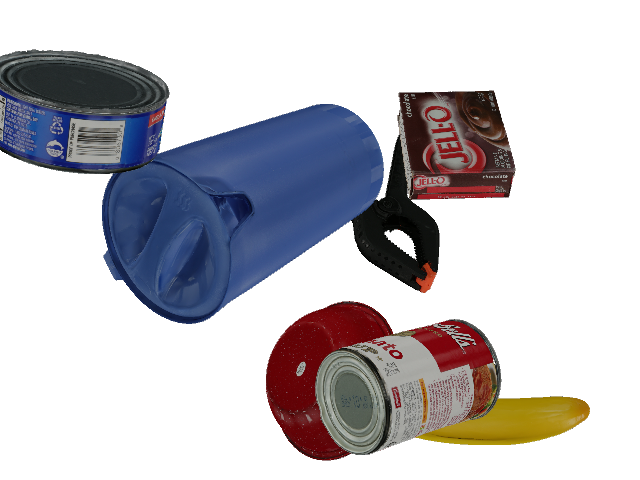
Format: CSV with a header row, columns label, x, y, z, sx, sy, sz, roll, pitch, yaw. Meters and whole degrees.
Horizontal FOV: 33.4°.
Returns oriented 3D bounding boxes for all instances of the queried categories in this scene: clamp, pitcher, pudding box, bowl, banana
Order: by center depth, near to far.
label,x,y,z,sx,sy,sz,roll,pitch,yaw
banana,0.121,0.139,0.869,0.198,0.037,0.069,6,27,7
pitcher,-0.061,-0.033,0.897,0.149,0.145,0.242,28,34,26
pudding box,0.118,-0.086,0.952,0.090,0.039,0.113,-1,44,-4
bowl,-0.002,0.130,1.043,0.162,0.162,0.055,0,-18,45
clamp,0.058,-0.029,1.162,0.164,0.210,0.036,-10,-37,-20

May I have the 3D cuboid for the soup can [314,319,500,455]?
label,x,y,z,sx,sy,sz,roll,pitch,yaw
soup can,0.055,0.092,0.677,0.102,0.068,0.069,-9,6,-39

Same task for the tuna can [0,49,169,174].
label,x,y,z,sx,sy,sz,roll,pitch,yaw
tuna can,-0.118,-0.064,0.520,0.086,0.034,0.086,10,24,-5
